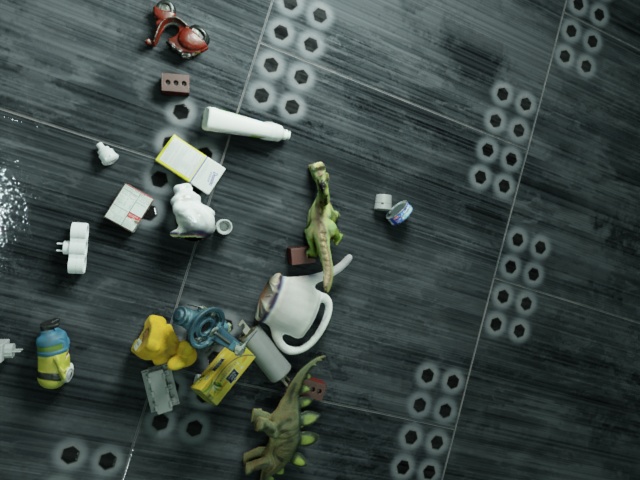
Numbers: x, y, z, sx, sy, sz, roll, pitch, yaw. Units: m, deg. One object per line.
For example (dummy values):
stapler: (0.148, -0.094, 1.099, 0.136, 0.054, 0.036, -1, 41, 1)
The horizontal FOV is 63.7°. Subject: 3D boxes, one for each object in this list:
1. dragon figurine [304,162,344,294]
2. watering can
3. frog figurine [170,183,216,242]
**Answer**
dragon figurine: (0.004, -0.074, 1.464, 0.122, 0.420, 0.237, -7, 133, -1)
watering can: (-0.056, 0.166, 1.537, 0.223, 0.104, 0.349, 27, 85, -15)
frog figurine: (-0.356, -0.082, 1.452, 0.137, 0.122, 0.161, 11, 77, -48)
